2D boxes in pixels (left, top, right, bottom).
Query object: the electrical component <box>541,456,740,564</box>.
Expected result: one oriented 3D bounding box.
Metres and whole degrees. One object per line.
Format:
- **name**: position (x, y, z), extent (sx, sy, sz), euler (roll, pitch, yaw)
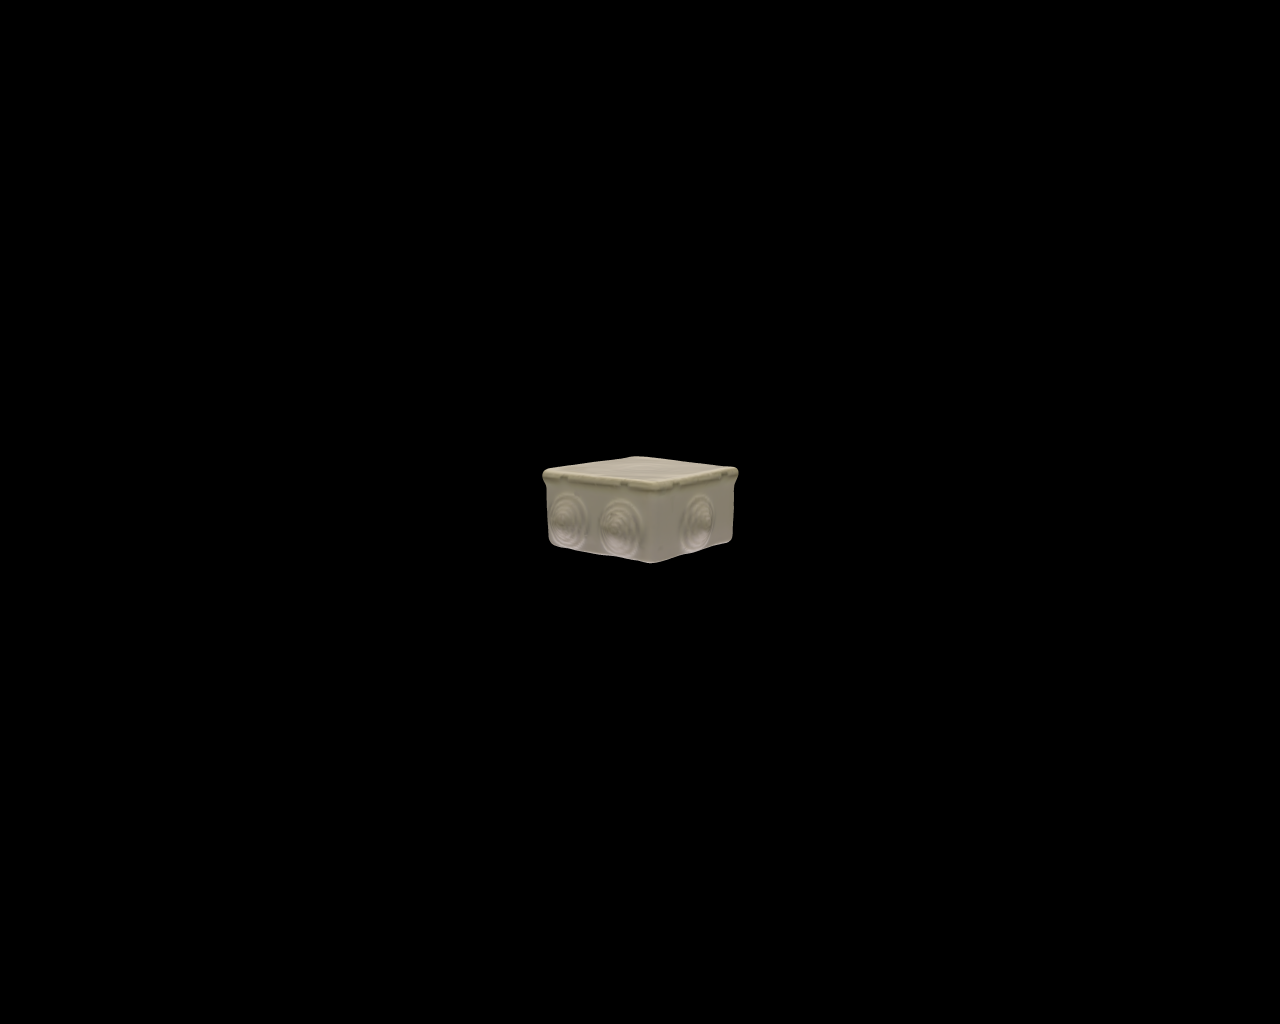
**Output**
- **electrical component**: position (0.001, -0.003, 0.650), extent (0.100, 0.048, 0.100), euler (8, 13, 39)
